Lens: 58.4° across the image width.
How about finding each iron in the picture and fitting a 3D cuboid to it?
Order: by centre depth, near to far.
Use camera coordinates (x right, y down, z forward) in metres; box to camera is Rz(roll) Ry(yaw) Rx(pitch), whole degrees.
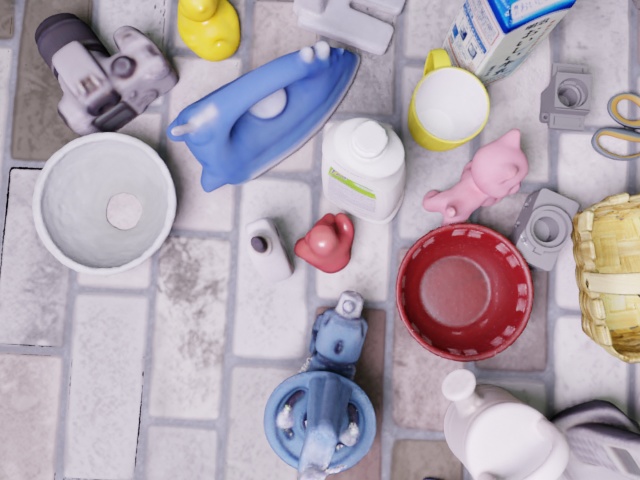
[{"bbox_3d":[-0.058,-0.169,0.665,0.258,0.141,0.118,-35,86,-2],"label":"iron"}]

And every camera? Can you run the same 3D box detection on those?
[{"bbox_3d":[-0.270,-0.216,0.691,0.143,0.101,0.137,-36,86,-2],"label":"camera"}]

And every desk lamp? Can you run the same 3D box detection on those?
[{"bbox_3d":[0.005,-0.327,0.642,0.203,0.213,0.118,20,86,2],"label":"desk lamp"}]

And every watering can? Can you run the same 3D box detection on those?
[{"bbox_3d":[0.193,0.216,0.607,0.173,0.194,0.101,29,86,3],"label":"watering can"}]

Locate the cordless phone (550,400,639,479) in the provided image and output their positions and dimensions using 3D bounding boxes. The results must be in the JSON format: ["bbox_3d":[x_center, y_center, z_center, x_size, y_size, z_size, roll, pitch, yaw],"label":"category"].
[{"bbox_3d":[0.332,0.253,0.608,0.094,0.185,0.147,-36,86,-2],"label":"cordless phone"}]

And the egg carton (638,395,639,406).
[{"bbox_3d":[0.456,0.193,0.670,0.150,0.069,0.107,23,86,2],"label":"egg carton"}]

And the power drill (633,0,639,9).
[{"bbox_3d":[0.456,-0.350,0.644,0.229,0.208,0.075,-34,86,-2],"label":"power drill"}]

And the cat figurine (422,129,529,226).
[{"bbox_3d":[0.189,-0.066,0.668,0.128,0.118,0.067,-40,86,-3],"label":"cat figurine"}]

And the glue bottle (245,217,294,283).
[{"bbox_3d":[-0.060,0.008,0.635,0.037,0.173,0.078,-21,85,-1],"label":"glue bottle"}]

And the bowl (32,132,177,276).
[{"bbox_3d":[-0.247,-0.040,0.689,0.167,0.074,0.167,0,85,0],"label":"bowl"}]

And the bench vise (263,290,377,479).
[{"bbox_3d":[-0.003,0.159,0.600,0.121,0.219,0.207,-3,85,0],"label":"bench vise"}]

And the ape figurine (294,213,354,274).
[{"bbox_3d":[0.006,0.002,0.676,0.078,0.092,0.076,-14,85,-1],"label":"ape figurine"}]

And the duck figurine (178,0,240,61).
[{"bbox_3d":[-0.143,-0.278,0.702,0.077,0.086,0.104,-27,86,-2],"label":"duck figurine"}]
